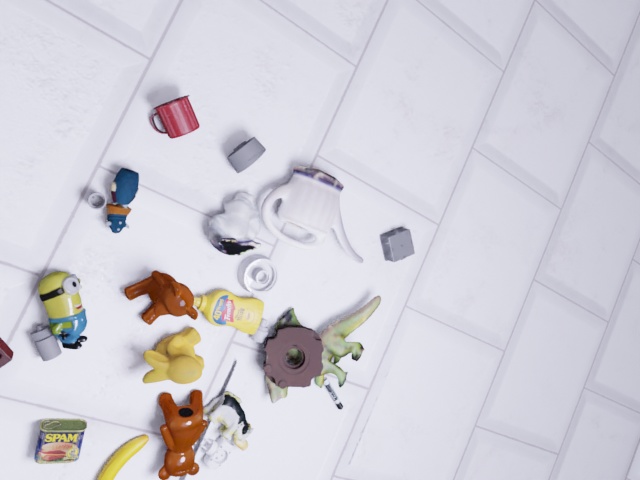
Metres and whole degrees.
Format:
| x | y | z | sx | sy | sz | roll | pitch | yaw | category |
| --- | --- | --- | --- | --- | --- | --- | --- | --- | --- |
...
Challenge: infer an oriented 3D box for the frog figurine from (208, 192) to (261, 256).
| x | y | z | sx | sy | sz | roll | pitch | yaw | category |
| --- | --- | --- | --- | --- | --- | --- | --- | --- | --- |
| -0.223 | -0.045 | 1.346 | 0.137 | 0.120 | 0.163 | 2 | 60 | -18 | frog figurine |

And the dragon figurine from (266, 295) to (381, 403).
| x | y | z | sx | sy | sz | roll | pitch | yaw | category |
| --- | --- | --- | --- | --- | --- | --- | --- | --- | --- |
| -0.012 | 0.286 | 1.475 | 0.241 | 0.122 | 0.413 | 33 | 80 | -17 | dragon figurine |

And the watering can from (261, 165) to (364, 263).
| x | y | z | sx | sy | sz | roll | pitch | yaw | category |
| --- | --- | --- | --- | --- | --- | --- | --- | --- | --- |
| 0.004 | -0.072 | 1.436 | 0.345 | 0.104 | 0.225 | 21 | 86 | -26 | watering can |
